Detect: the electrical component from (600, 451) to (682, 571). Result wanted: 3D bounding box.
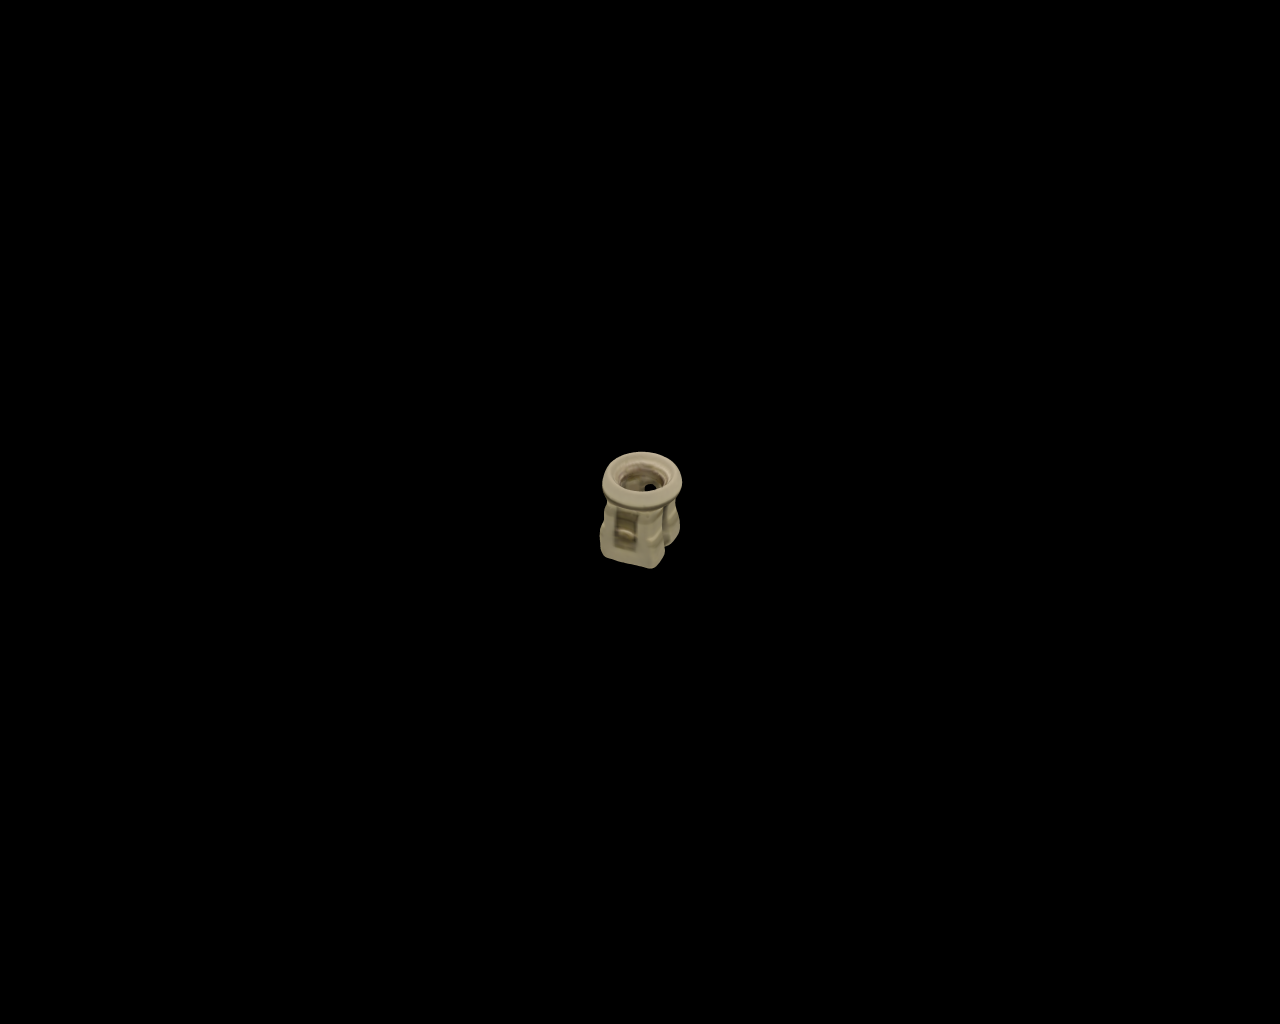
[{"bbox_3d":[0.001,-0.003,0.650,0.048,0.055,0.066,13,38,18],"label":"electrical component"}]
